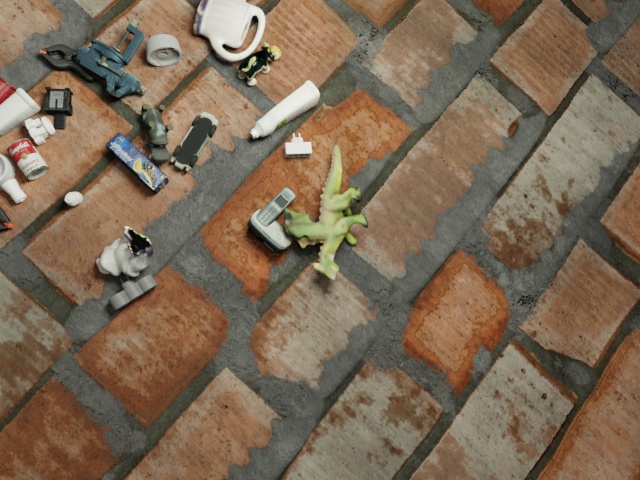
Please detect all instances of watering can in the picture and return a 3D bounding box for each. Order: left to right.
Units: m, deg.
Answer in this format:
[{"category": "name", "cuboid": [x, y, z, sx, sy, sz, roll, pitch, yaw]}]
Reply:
[{"category": "watering can", "cuboid": [-0.280, -0.749, 1.677, 0.224, 0.351, 0.103, 18, -12, -7]}]

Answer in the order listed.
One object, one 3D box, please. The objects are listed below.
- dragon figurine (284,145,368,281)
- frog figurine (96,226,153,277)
[{"category": "dragon figurine", "cuboid": [0.005, -0.080, 1.588, 0.244, 0.412, 0.121, -13, -6, -22]}, {"category": "frog figurine", "cuboid": [-0.568, 0.054, 1.503, 0.157, 0.139, 0.123, -45, -21, 20]}]
